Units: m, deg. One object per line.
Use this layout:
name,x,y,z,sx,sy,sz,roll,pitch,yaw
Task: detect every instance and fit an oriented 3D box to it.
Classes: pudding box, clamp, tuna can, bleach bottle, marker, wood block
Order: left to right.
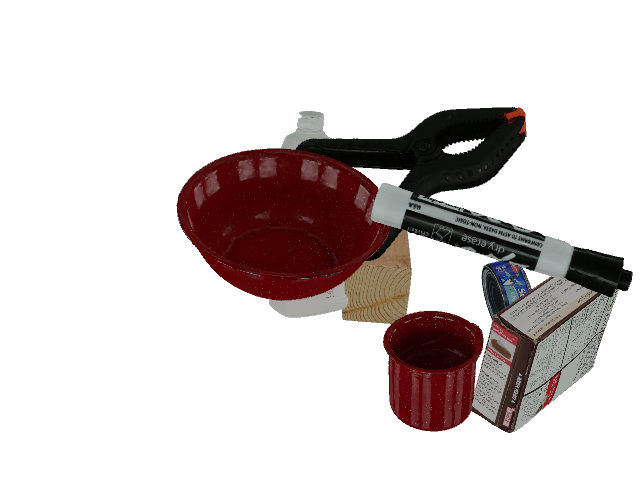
bleach bottle,-0.011,-0.034,1.317,0.102,0.251,0.068,-9,22,-32
wood block,0.080,0.032,1.554,0.091,0.090,0.206,4,25,0
clamp,0.095,-0.064,0.967,0.210,0.164,0.036,-17,-44,-3
marker,0.083,0.000,0.491,0.121,0.020,0.020,18,3,9
tuna can,0.212,0.064,1.206,0.033,0.086,0.086,-14,1,-6
pudding box,0.159,0.071,0.747,0.039,0.090,0.113,31,43,31

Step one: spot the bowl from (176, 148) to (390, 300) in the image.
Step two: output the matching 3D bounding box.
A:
bowl,-0.029,-0.004,0.816,0.162,0.055,0.162,3,38,-3

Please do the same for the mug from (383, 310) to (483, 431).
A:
mug,0.115,0.122,1.025,0.093,0.081,0.117,27,43,36
